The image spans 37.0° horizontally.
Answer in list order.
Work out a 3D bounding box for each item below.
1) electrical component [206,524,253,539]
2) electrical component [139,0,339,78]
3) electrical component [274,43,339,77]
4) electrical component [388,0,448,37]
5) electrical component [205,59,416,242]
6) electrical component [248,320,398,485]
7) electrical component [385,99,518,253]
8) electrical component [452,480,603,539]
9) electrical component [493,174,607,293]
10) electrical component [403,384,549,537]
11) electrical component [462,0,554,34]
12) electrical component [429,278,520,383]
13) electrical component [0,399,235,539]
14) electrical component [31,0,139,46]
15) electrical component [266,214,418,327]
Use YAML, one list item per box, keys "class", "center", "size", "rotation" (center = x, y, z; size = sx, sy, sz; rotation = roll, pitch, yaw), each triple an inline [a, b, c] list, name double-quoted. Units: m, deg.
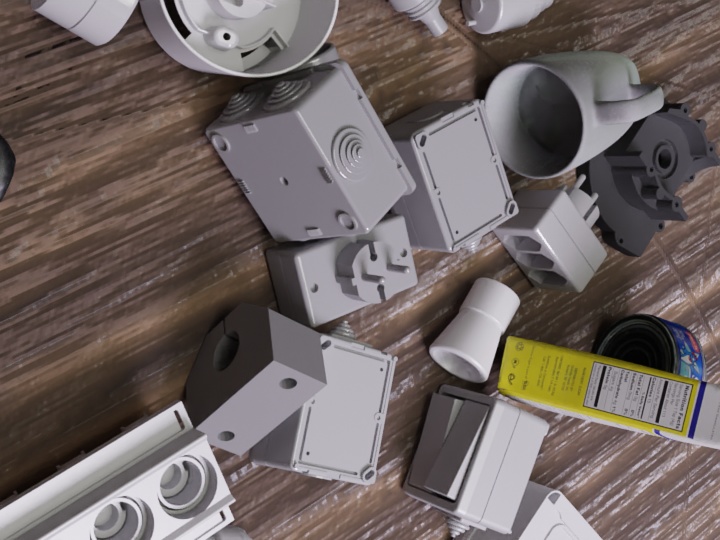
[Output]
- class: "electrical component"
  center: [-0.091, 0.165, 0.628]
  size: [0.061, 0.035, 0.035]
  rotation: [22, 82, -47]
- class: "electrical component"
  center: [-0.070, -0.156, 0.598]
  size: [0.099, 0.064, 0.099]
  rotation: [-4, 97, -34]
- class: "electrical component"
  center: [-0.027, -0.108, 0.648]
  size: [0.040, 0.040, 0.046]
  rotation: [-33, 118, -27]
- class: "electrical component"
  center: [0.036, -0.176, 0.687]
  size: [0.035, 0.035, 0.061]
  rotation: [-51, 122, -20]
- class: "electrical component"
  center: [-0.030, -0.064, 0.615]
  size: [0.048, 0.100, 0.099]
  rotation: [-49, 119, -34]
- class: "electrical component"
  center: [-0.024, 0.078, 0.660]
  size: [0.062, 0.061, 0.096]
  rotation: [19, 76, -34]
- class: "electrical component"
  center: [0.053, -0.055, 0.694]
  size: [0.062, 0.061, 0.096]
  rotation: [-31, 111, -28]
- class: "electrical component"
  center: [0.128, 0.209, 0.774]
  size: [0.078, 0.057, 0.113]
  rotation: [-52, 120, -19]
- class: "electrical component"
  center: [0.145, -0.034, 0.768]
  size: [0.076, 0.047, 0.065]
  rotation: [-51, 119, -21]
- class: "electrical component"
  center: [0.073, 0.132, 0.726]
  size: [0.061, 0.062, 0.096]
  rotation: [28, 79, -33]
- class: "electrical component"
  center: [0.105, -0.185, 0.730]
  size: [0.078, 0.040, 0.040]
  rotation: [-18, 105, -32]
- class: "electrical component"
  center: [0.081, 0.038, 0.736]
  size: [0.044, 0.044, 0.065]
  rotation: [45, 65, -29]
- class: "electrical component"
  center: [-0.139, 0.132, 0.580]
  size: [0.121, 0.063, 0.078]
  rotation: [-31, 111, -28]
- class: "electrical component"
  center: [-0.137, -0.194, 0.555]
  size: [0.074, 0.052, 0.138]
  rotation: [28, 79, -33]
- class: "electrical component"
  center: [0.000, 0.000, 0.655]
  size: [0.083, 0.076, 0.047]
  rotation: [-21, 106, -31]
